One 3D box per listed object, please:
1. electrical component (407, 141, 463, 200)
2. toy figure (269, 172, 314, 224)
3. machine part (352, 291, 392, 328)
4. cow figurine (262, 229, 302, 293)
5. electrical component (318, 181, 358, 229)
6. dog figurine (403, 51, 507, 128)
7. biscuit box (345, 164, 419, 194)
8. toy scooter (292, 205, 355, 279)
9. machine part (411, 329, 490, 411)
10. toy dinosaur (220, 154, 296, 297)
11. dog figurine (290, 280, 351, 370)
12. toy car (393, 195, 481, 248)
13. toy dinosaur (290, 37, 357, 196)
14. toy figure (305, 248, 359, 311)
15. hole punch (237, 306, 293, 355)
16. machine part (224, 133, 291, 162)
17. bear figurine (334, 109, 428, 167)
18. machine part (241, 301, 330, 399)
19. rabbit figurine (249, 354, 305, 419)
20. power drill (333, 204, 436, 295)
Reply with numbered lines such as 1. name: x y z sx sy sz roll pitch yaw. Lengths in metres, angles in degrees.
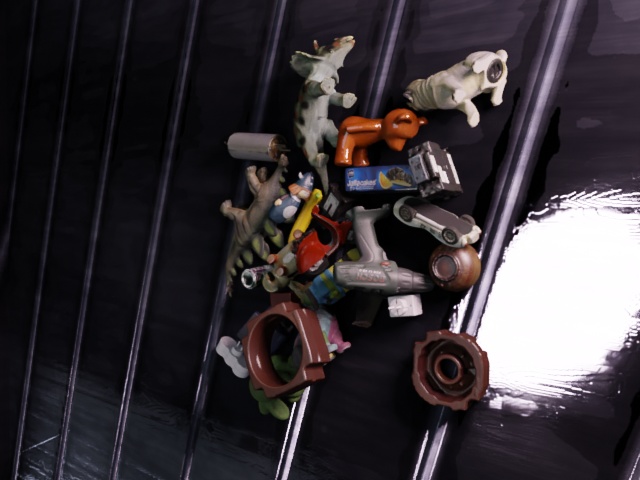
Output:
1. electrical component: 0.241 -0.146 1.146 0.058 0.134 0.115 -26 73 35
2. toy figure: -0.066 -0.106 1.364 0.154 0.064 0.058 -45 80 20
3. machine part: 0.123 0.150 1.290 0.084 0.039 0.138 20 110 0
4. cow figurine: -0.079 0.064 1.424 0.195 0.127 0.086 -45 65 14
5. electrical component: 0.039 -0.080 1.357 0.075 0.048 0.119 49 135 29
6. dog figurine: 0.283 -0.339 1.144 0.172 0.121 0.191 -41 38 -8
7. biscuit box: 0.154 -0.141 1.259 0.203 0.063 0.059 2 91 38
8. toy scooter: -0.003 -0.004 1.305 0.184 0.075 0.135 -40 93 -7
9. machine part: 0.284 0.279 1.170 0.180 0.056 0.179 0 90 37
10. toy dinosaur: -0.188 -0.041 1.507 0.199 0.105 0.471 49 125 22
11. dog figurine: -0.024 0.208 1.380 0.191 0.108 0.219 -39 63 27
12. toy car: 0.253 -0.042 1.173 0.202 0.073 0.056 31 137 33
13. toy dinosaur: -0.012 -0.312 1.360 0.192 0.131 0.404 41 126 48
14. toy figure: 0.047 0.094 1.296 0.180 0.089 0.082 -33 71 -4
15. hole punch: -0.155 0.259 1.497 0.116 0.092 0.142 50 116 22
16. machine part: -0.177 -0.261 1.509 0.244 0.079 0.079 10 97 38
17. bear figurine: 0.141 -0.232 1.238 0.196 0.120 0.131 7 99 33
18. machine part: -0.084 0.265 1.297 0.201 0.087 0.201 -33 63 29
19. rabbit figurine: -0.124 0.386 1.420 0.121 0.170 0.159 3 92 39
20. power drill: 0.141 0.025 1.235 0.232 0.086 0.207 -3 78 -2
